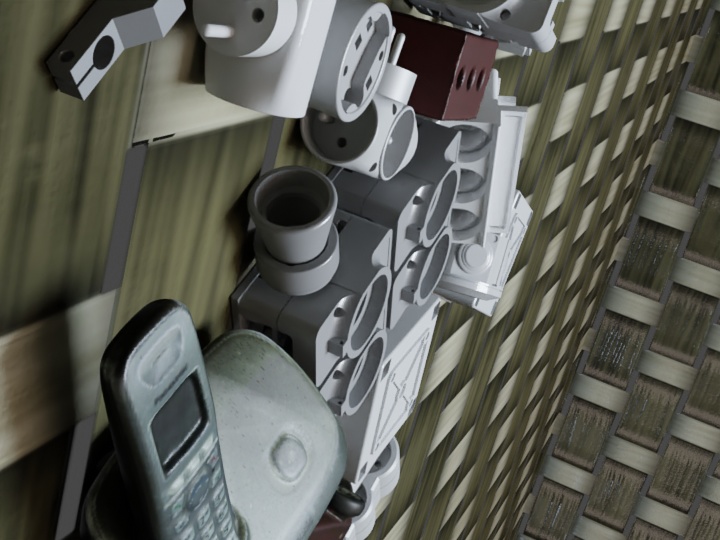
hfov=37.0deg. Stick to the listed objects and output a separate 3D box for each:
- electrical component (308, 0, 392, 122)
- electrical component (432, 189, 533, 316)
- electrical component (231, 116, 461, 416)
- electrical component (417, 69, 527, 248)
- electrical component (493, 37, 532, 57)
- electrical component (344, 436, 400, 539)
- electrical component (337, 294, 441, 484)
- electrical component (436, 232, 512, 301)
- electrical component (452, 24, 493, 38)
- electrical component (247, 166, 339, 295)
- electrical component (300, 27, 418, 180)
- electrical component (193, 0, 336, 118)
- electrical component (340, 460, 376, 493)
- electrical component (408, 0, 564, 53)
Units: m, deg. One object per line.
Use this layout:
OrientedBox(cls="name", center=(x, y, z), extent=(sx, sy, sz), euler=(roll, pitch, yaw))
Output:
OrientedBox(cls="electrical component", center=(-0.018, -0.101, 0.491), extent=(0.055, 0.047, 0.055), euler=(-56, 159, -34))
OrientedBox(cls="electrical component", center=(0.104, -0.020, 0.949), extent=(0.108, 0.056, 0.109), euler=(-68, 163, -1))
OrientedBox(cls="electrical component", center=(0.000, 0.000, 0.649), extent=(0.186, 0.060, 0.105), euler=(-55, 159, -38))
OrientedBox(cls="electrical component", center=(0.072, -0.080, 0.763), extent=(0.121, 0.079, 0.063), euler=(90, 6, -51))
OrientedBox(cls="electrical component", center=(0.110, -0.197, 0.778), extent=(0.081, 0.042, 0.063), euler=(80, 34, -61))
OrientedBox(cls="electrical component", center=(-0.013, 0.196, 0.862), extent=(0.138, 0.052, 0.073), euler=(-58, 160, -30))
OrientedBox(cls="electrical component", center=(0.005, 0.075, 0.762), extent=(0.109, 0.056, 0.108), euler=(-43, 150, -54))
OrientedBox(cls="electrical component", center=(0.077, -0.009, 0.845), extent=(0.080, 0.080, 0.051), euler=(17, 89, -73))
OrientedBox(cls="electrical component", center=(0.078, -0.171, 0.708), extent=(0.062, 0.043, 0.043), euler=(-60, 161, -21))
OrientedBox(cls="electrical component", center=(-0.033, -0.019, 0.550), extent=(0.045, 0.045, 0.055), euler=(-57, 161, -32))
OrientedBox(cls="electrical component", center=(0.007, -0.093, 0.585), extent=(0.079, 0.044, 0.077), euler=(-70, 163, 7))
OrientedBox(cls="electrical component", center=(-0.041, -0.103, 0.426), extent=(0.079, 0.044, 0.077), euler=(-24, 134, -66))
OrientedBox(cls="electrical component", center=(-0.006, 0.134, 0.822), extent=(0.081, 0.043, 0.043), euler=(-51, 156, -46))
OrientedBox(cls="electrical component", center=(0.073, -0.166, 0.618), extent=(0.050, 0.089, 0.056), euler=(-69, 163, 4))
